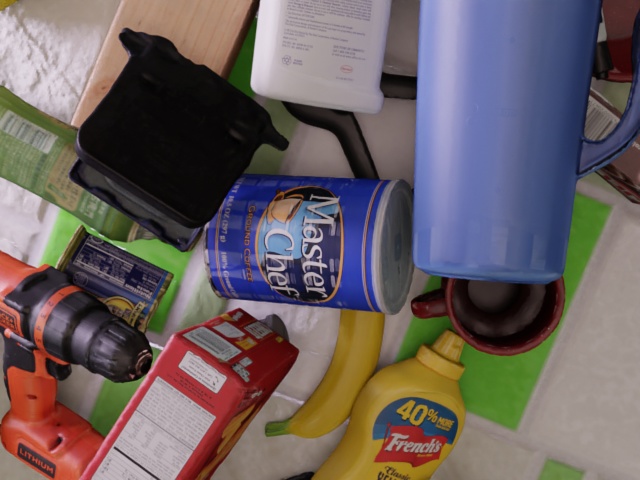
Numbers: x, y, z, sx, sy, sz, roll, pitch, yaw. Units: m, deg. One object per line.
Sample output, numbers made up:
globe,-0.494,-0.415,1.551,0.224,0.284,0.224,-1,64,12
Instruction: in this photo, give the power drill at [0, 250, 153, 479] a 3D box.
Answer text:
power drill,-0.196,0.107,0.815,0.185,0.057,0.188,26,131,28

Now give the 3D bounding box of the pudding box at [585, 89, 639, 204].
pudding box,0.229,-0.072,0.842,0.113,0.090,0.039,40,93,-4

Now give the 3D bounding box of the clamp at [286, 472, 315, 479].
clamp,-0.112,0.240,0.902,0.164,0.036,0.210,27,95,-1

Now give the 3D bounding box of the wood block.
wood block,-0.105,-0.166,0.831,0.090,0.091,0.206,23,95,-3

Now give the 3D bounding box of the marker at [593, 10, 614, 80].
marker,0.204,-0.182,0.808,0.020,0.020,0.121,-12,97,1

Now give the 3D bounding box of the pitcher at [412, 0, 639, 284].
pitcher,0.138,-0.093,0.751,0.144,0.149,0.243,4,91,-29

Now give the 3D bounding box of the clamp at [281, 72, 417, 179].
clamp,0.032,-0.121,0.861,0.120,0.039,0.171,-45,94,3

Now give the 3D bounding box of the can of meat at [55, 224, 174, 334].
can of meat,-0.172,0.047,0.854,0.084,0.057,0.102,26,138,-6

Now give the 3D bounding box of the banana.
banana,0.017,0.087,0.885,0.069,0.037,0.198,21,96,-2

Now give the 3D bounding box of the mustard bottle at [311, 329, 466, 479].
mustard bottle,0.066,0.160,0.878,0.096,0.058,0.192,26,95,-26

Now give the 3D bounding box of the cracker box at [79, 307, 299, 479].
cracker box,-0.111,0.162,0.791,0.072,0.164,0.214,34,98,7

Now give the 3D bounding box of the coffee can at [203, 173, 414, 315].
coffee can,-0.005,0.001,0.823,0.140,0.102,0.103,4,97,19

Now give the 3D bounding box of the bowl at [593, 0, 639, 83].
bowl,0.239,-0.205,0.844,0.162,0.055,0.162,0,96,0

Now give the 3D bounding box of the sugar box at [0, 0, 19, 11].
sugar box,-0.197,-0.238,0.822,0.176,0.093,0.048,-27,97,3

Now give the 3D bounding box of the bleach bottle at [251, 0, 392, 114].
bleach bottle,0.017,-0.223,0.766,0.102,0.068,0.251,7,103,-14

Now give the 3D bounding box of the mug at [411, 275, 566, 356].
mug,0.130,0.043,0.858,0.117,0.081,0.093,-16,96,1
